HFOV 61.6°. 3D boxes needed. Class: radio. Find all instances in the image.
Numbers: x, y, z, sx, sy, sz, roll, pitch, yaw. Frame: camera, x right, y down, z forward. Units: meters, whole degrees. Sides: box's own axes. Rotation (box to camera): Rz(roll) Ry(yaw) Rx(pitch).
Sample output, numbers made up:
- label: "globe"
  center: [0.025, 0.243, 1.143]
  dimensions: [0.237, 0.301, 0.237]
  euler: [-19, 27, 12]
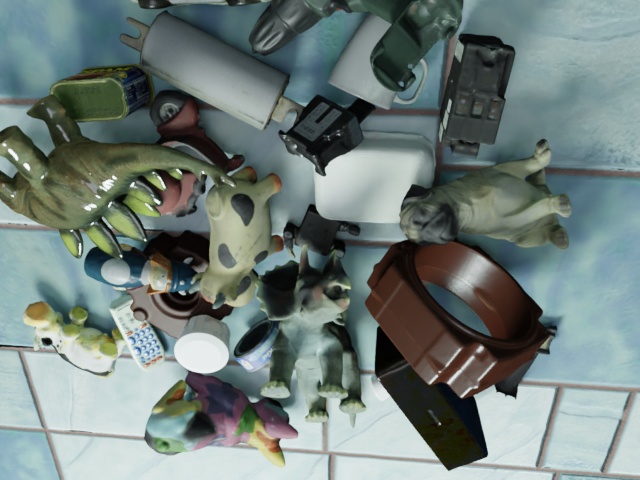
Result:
- label: "radio"
  center: [0.170, 0.227, 0.827]
  dimensions: [0.073, 0.131, 0.229]
  euler: [-27, 112, 19]

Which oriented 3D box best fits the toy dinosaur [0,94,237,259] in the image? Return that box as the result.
- label: "toy dinosaur"
  center: [-0.292, -0.072, 0.656]
  dimensions: [0.472, 0.105, 0.198]
  euler: [-6, 135, 44]

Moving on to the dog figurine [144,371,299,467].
- label: "dog figurine"
  center: [-0.151, 0.309, 0.885]
  dimensions: [0.219, 0.191, 0.108]
  euler: [24, 112, 11]

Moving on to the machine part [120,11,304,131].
- label: "machine part"
  center: [-0.128, -0.207, 0.663]
  dimensions: [0.243, 0.079, 0.079]
  euler: [25, 117, -6]

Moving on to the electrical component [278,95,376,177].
- label: "electrical component"
  center: [0.017, -0.142, 0.664]
  dimensions: [0.119, 0.075, 0.047]
  euler: [-43, 146, -8]

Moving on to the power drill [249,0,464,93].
- label: "power drill"
  center: [0.038, -0.247, 0.575]
  dimensions: [0.232, 0.207, 0.086]
  euler: [-46, 141, 17]

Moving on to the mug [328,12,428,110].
- label: "mug"
  center: [0.078, -0.215, 0.636]
  dimensions: [0.110, 0.081, 0.107]
  euler: [22, 109, -1]

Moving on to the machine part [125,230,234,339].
- label: "machine part"
  center: [-0.212, 0.074, 0.831]
  dimensions: [0.179, 0.056, 0.179]
  euler: [2, 118, 3]

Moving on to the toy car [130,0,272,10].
- label: "toy car"
  center: [-0.139, -0.305, 0.611]
  dimensions: [0.202, 0.056, 0.073]
  euler: [6, 120, 17]

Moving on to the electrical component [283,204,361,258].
- label: "electrical component"
  center: [-0.003, -0.003, 0.774]
  dimensions: [0.102, 0.045, 0.078]
  euler: [26, 119, -8]

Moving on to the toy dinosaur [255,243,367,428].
- label: "toy dinosaur"
  center: [0.000, 0.155, 0.795]
  dimensions: [0.131, 0.192, 0.404]
  euler: [-3, 151, 8]

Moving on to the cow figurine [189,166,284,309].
- label: "cow figurine"
  center: [-0.115, 0.009, 0.728]
  dimensions: [0.086, 0.127, 0.194]
  euler: [27, 129, 34]

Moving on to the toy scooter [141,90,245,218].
- label: "toy scooter"
  center: [-0.182, -0.098, 0.729]
  dimensions: [0.135, 0.075, 0.183]
  euler: [25, 113, -11]

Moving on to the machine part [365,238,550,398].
- label: "machine part"
  center: [0.177, 0.086, 0.695]
  dimensions: [0.201, 0.201, 0.087]
  euler: [-10, 140, -40]

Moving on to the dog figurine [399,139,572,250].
- label: "dog figurine"
  center: [0.204, -0.031, 0.691]
  dimensions: [0.191, 0.121, 0.172]
  euler: [-15, 144, 14]

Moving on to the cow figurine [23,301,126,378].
- label: "cow figurine"
  center: [-0.413, 0.166, 0.896]
  dimensions: [0.167, 0.068, 0.098]
  euler: [28, 122, -8]

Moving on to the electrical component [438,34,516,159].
- label: "electrical component"
  center: [0.179, -0.167, 0.630]
  dimensions: [0.058, 0.115, 0.134]
  euler: [10, 118, 6]

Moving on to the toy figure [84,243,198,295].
- label: "toy figure"
  center: [-0.249, 0.046, 0.757]
  dimensions: [0.155, 0.058, 0.064]
  euler: [11, 130, 2]

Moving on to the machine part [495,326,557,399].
- label: "machine part"
  center: [0.315, 0.187, 0.846]
  dimensions: [0.084, 0.039, 0.138]
  euler: [7, 116, -7]
